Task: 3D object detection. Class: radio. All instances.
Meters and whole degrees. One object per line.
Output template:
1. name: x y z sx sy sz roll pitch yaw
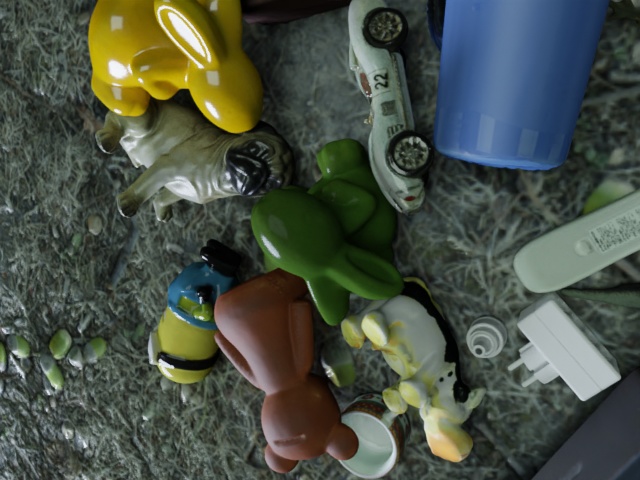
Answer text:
1. radio: 0.260 0.231 0.447 0.131 0.073 0.229 29 113 -1

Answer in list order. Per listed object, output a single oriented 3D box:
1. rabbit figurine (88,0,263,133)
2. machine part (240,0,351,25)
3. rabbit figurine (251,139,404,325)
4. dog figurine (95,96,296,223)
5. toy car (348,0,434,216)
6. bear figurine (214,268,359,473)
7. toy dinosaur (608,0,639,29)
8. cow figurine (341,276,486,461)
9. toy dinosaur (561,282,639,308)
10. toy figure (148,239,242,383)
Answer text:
1. rabbit figurine: -0.123 -0.180 0.522 0.173 0.122 0.162 38 140 4
2. machine part: -0.031 -0.324 0.510 0.202 0.087 0.200 -3 98 28
3. rabbit figurine: -0.001 -0.002 0.500 0.121 0.170 0.159 -31 84 27
4. dog figurine: -0.129 -0.114 0.598 0.191 0.121 0.172 -17 94 14
5. toy car: 0.062 -0.120 0.485 0.056 0.073 0.201 -10 80 5
6. bear figurine: -0.026 0.126 0.562 0.120 0.132 0.195 -28 90 28
7. toy dinosaur: 0.383 -0.072 0.286 0.472 0.198 0.105 39 105 50
8. cow figurine: 0.105 0.123 0.522 0.167 0.098 0.068 57 149 1
9. toy dinosaur: 0.372 0.076 0.332 0.405 0.131 0.192 42 100 38
10. toy figure: -0.145 0.091 0.638 0.089 0.082 0.180 38 110 18
